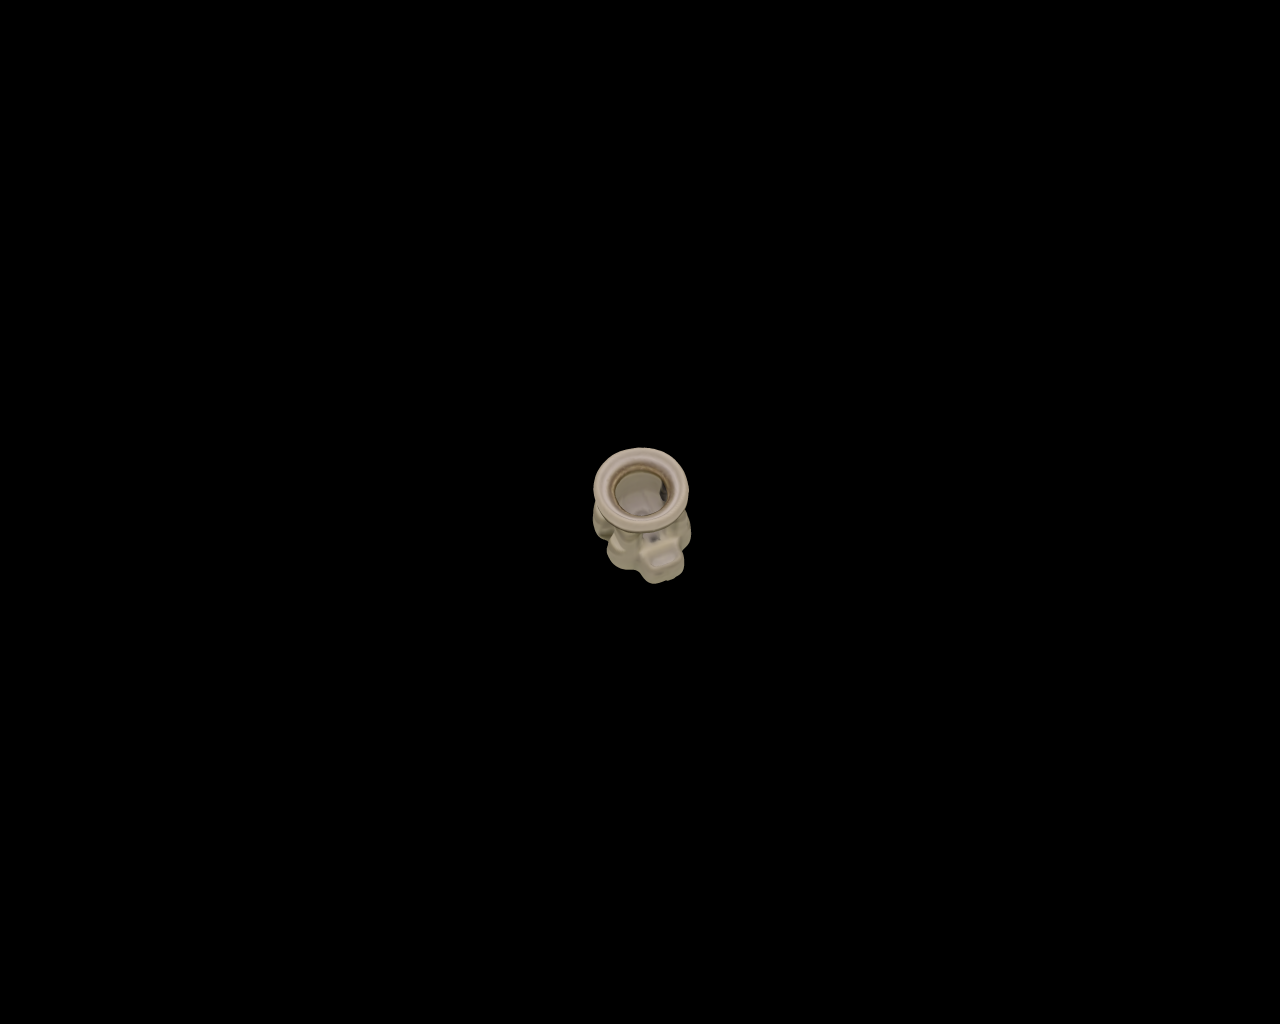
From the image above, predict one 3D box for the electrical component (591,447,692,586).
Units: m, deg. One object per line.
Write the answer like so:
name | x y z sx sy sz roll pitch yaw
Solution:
electrical component | 0.001 -0.003 0.650 0.058 0.078 0.056 -21 -28 -12
